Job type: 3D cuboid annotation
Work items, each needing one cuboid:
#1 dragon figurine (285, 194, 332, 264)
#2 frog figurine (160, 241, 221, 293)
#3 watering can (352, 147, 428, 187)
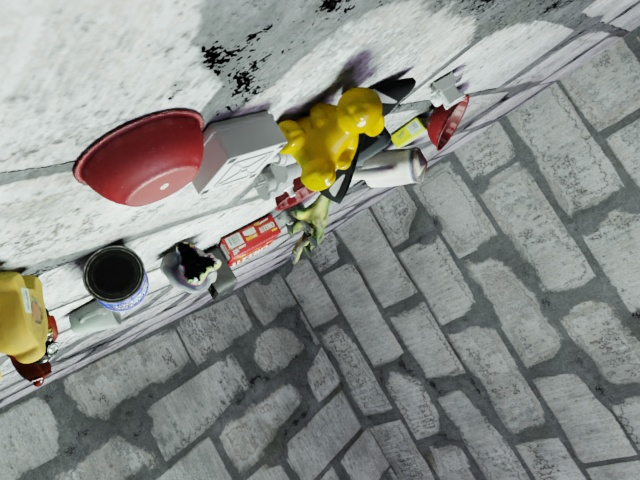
[{"bbox_3d":[0.005,-0.080,1.584,0.246,0.122,0.403,-49,175,-25],"label":"dragon figurine"},{"bbox_3d":[-0.322,0.070,1.258,0.137,0.124,0.158,9,167,-24],"label":"frog figurine"},{"bbox_3d":[0.203,-0.213,1.503,0.224,0.103,0.351,-4,-169,18],"label":"watering can"}]
